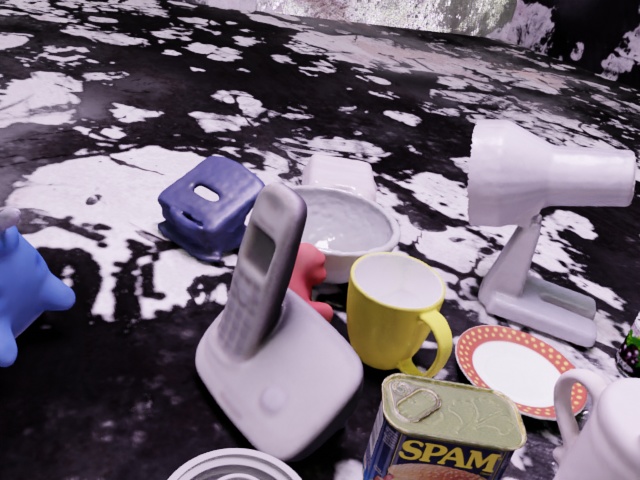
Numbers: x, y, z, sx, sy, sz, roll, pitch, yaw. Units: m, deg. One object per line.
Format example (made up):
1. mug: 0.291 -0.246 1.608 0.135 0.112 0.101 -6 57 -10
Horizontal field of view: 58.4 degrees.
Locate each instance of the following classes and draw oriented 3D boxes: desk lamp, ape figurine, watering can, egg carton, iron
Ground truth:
1. desk lamp: 0.248 -0.018 0.653 0.203 0.213 0.118 20 30 14
2. ape figurine: -0.018 0.046 0.567 0.076 0.092 0.077 6 30 -10
3. watering can: 0.240 0.145 0.384 0.172 0.194 0.101 27 33 25
4. egg carton: 0.026 -0.066 0.803 0.107 0.069 0.150 9 29 -6
5. iron: -0.341 0.009 0.460 0.258 0.141 0.119 14 29 4

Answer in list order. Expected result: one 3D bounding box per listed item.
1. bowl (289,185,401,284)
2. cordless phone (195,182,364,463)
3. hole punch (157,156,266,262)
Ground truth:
1. bowl: 0.006 0.002 0.670 0.167 0.075 0.167 9 29 -5
2. cordless phone: -0.026 0.061 0.442 0.094 0.185 0.147 -16 39 -40
3. hole punch: -0.129 -0.041 0.679 0.108 0.091 0.101 30 34 29
